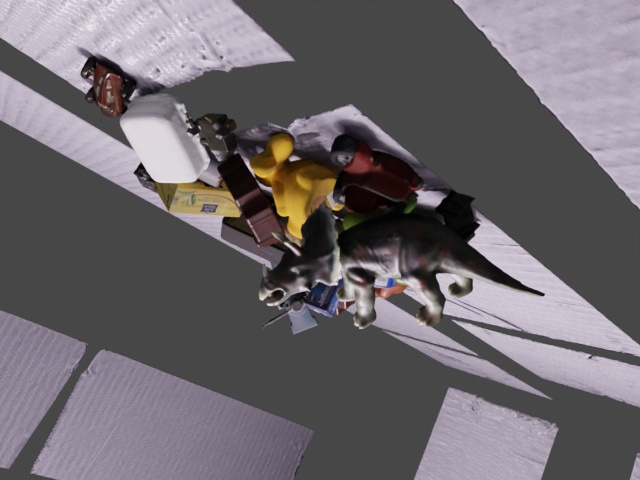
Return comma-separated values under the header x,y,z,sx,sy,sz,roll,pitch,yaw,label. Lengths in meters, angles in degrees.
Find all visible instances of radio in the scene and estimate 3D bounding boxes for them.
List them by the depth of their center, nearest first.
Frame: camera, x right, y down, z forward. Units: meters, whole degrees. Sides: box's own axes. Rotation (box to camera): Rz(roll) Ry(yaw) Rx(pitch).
x,y,z,sx,sy,sz,roll,pitch,yaw,label
-0.102,-0.021,1.249,0.230,0.131,0.073,25,146,1,radio

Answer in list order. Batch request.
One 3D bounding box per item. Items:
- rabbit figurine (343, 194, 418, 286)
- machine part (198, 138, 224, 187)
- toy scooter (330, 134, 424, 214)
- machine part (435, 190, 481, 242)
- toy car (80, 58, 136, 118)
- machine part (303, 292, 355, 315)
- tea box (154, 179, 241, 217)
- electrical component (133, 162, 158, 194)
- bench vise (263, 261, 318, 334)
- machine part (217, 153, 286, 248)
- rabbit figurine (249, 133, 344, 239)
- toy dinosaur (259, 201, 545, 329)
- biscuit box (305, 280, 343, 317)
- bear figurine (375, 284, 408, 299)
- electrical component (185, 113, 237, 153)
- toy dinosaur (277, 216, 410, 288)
x,y,z,sx,sy,sz,roll,pitch,yaw,label
0.121,-0.009,0.924,0.170,0.121,0.159,21,161,0,rabbit figurine
-0.264,-0.174,1.070,0.243,0.079,0.079,26,168,-4,machine part
0.085,-0.084,0.800,0.135,0.075,0.183,20,163,12,toy scooter
0.213,-0.021,0.839,0.039,0.084,0.138,49,170,35,machine part
-0.386,-0.266,0.981,0.089,0.053,0.202,31,167,-16,toy car
0.006,0.082,1.401,0.202,0.087,0.200,16,129,39,machine part
-0.247,-0.105,1.127,0.169,0.068,0.098,2,-144,-43,tea box
-0.347,-0.162,1.184,0.058,0.115,0.134,29,170,-1,electrical component
-0.084,0.102,1.307,0.129,0.240,0.223,-21,180,6,bench vise
-0.129,-0.070,0.992,0.179,0.056,0.179,60,175,9,machine part
-0.060,-0.102,0.917,0.173,0.122,0.162,39,175,36,rabbit figurine
0.115,0.024,0.799,0.405,0.131,0.191,-9,122,10,toy dinosaur
0.038,0.072,1.223,0.063,0.202,0.059,19,166,25,biscuit box
0.148,0.098,1.315,0.120,0.132,0.195,22,162,35,bear figurine
-0.184,-0.184,0.911,0.102,0.045,0.078,19,134,35,electrical component
-0.002,-0.003,1.107,0.472,0.105,0.198,26,-169,15,toy dinosaur
